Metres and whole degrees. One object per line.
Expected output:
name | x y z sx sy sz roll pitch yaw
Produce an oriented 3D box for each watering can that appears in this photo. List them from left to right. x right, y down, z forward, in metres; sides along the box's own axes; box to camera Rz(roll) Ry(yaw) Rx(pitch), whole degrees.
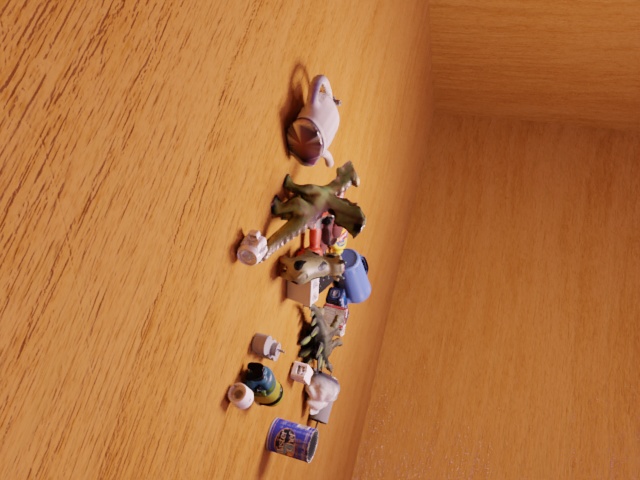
watering can | -0.005 -0.290 1.459 0.339 0.104 0.229 84 25 -46

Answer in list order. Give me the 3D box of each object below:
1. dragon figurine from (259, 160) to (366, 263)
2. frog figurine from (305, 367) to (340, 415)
dragon figurine | 0.004 -0.070 1.394 0.119 0.243 0.420 86 20 -51
frog figurine | -0.002 0.579 1.930 0.136 0.123 0.161 35 72 -35
